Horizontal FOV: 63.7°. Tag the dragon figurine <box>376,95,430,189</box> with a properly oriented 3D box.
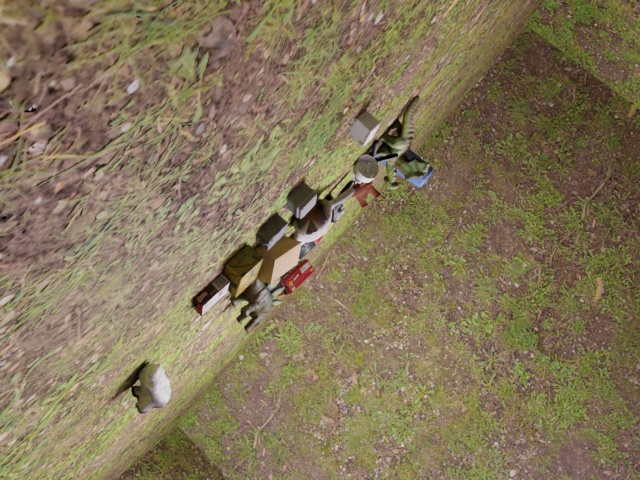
[{"bbox_3d":[0.352,-0.359,2.086,0.124,0.244,0.402,-34,167,-44],"label":"dragon figurine"}]

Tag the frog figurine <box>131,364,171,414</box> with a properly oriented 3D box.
[{"bbox_3d":[-0.505,0.437,1.584,0.157,0.122,0.140,-60,-158,19],"label":"frog figurine"}]

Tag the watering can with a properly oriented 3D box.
[{"bbox_3d":[0.006,-0.094,1.878,0.350,0.104,0.222,-46,172,-10],"label":"watering can"}]
